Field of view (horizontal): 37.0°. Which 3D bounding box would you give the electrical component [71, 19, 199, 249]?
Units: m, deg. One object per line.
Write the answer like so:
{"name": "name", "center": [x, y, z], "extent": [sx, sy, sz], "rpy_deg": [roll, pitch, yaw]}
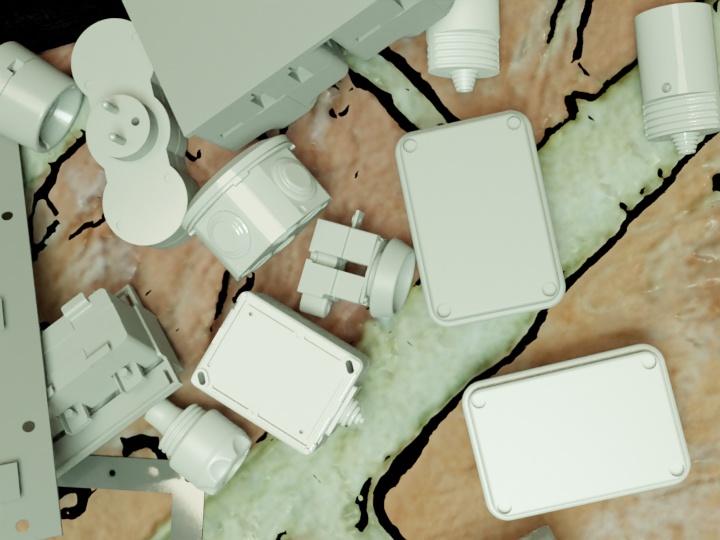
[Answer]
{"name": "electrical component", "center": [-0.137, -0.082, 0.637], "extent": [0.052, 0.074, 0.138], "rpy_deg": [-14, 86, 6]}

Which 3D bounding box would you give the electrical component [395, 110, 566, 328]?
{"name": "electrical component", "center": [0.069, -0.028, 0.618], "extent": [0.078, 0.057, 0.113], "rpy_deg": [-12, 86, 6]}

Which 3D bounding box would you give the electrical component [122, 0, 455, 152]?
{"name": "electrical component", "center": [-0.032, -0.162, 0.612], "extent": [0.186, 0.060, 0.105], "rpy_deg": [-32, 72, 17]}

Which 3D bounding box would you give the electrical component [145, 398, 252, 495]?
{"name": "electrical component", "center": [-0.099, 0.100, 0.640], "extent": [0.062, 0.043, 0.043], "rpy_deg": [36, 92, 9]}

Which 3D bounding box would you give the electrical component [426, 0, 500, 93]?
{"name": "electrical component", "center": [0.060, -0.145, 0.631], "extent": [0.043, 0.043, 0.081], "rpy_deg": [-2, 87, 7]}

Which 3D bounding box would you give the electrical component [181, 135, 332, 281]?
{"name": "electrical component", "center": [-0.060, -0.036, 0.624], "extent": [0.080, 0.080, 0.051], "rpy_deg": [-42, 89, 4]}

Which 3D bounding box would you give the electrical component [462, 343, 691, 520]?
{"name": "electrical component", "center": [0.120, 0.090, 0.606], "extent": [0.113, 0.057, 0.078], "rpy_deg": [-14, 86, 6]}

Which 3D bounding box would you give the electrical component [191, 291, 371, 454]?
{"name": "electrical component", "center": [-0.038, 0.062, 0.625], "extent": [0.096, 0.061, 0.061], "rpy_deg": [31, 91, 7]}

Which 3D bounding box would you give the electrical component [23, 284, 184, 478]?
{"name": "electrical component", "center": [-0.176, 0.069, 0.634], "extent": [0.121, 0.063, 0.078], "rpy_deg": [-37, 59, 4]}

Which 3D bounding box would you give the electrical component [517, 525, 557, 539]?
{"name": "electrical component", "center": [0.072, 0.197, 0.597], "extent": [0.113, 0.078, 0.057], "rpy_deg": [-30, 81, 5]}

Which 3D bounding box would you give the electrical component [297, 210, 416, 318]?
{"name": "electrical component", "center": [0.000, 0.000, 0.632], "extent": [0.055, 0.048, 0.066], "rpy_deg": [16, 89, 15]}

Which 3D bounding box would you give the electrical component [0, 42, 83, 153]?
{"name": "electrical component", "center": [-0.203, -0.104, 0.657], "extent": [0.047, 0.055, 0.055], "rpy_deg": [30, 91, 4]}

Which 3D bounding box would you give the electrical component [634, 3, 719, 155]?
{"name": "electrical component", "center": [0.183, -0.106, 0.614], "extent": [0.043, 0.043, 0.081], "rpy_deg": [-5, 87, 7]}
